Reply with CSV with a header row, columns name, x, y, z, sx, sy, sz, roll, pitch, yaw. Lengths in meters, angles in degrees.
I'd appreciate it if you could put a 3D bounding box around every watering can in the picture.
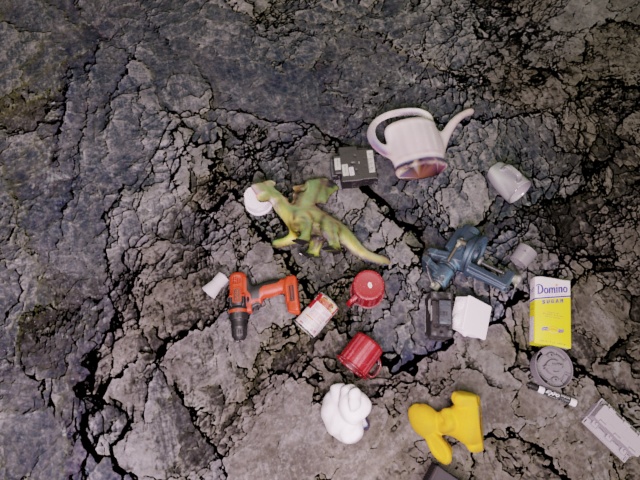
name,x,y,z,sx,sy,sz,roll,pitch,yaw
watering can,0.310,-0.287,1.483,0.348,0.102,0.228,-8,71,-11

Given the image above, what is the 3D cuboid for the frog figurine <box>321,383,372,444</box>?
name,x,y,z,sx,sy,sz,roll,pitch,yaw
frog figurine,0.061,0.405,1.206,0.123,0.157,0.139,-9,71,1

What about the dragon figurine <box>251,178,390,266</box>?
name,x,y,z,sx,sy,sz,roll,pitch,yaw
dragon figurine,0.004,-0.071,1.417,0.409,0.120,0.248,13,64,-12
